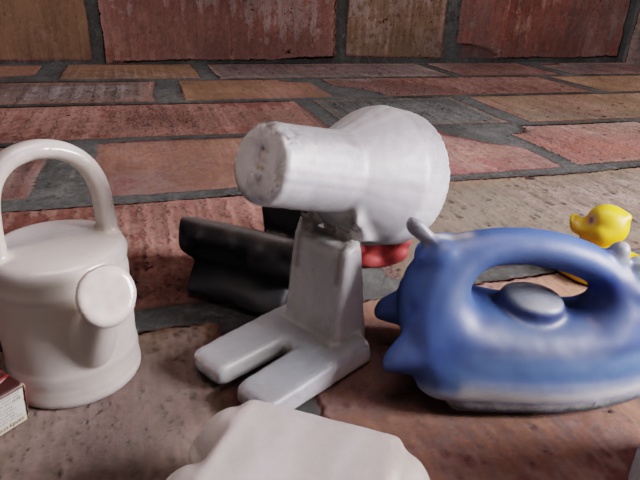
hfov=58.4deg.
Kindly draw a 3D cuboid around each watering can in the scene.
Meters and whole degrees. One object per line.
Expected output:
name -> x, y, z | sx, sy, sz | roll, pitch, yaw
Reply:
watering can -> -0.189, 0.022, 0.429 | 0.172, 0.194, 0.101 | 13, 27, 23

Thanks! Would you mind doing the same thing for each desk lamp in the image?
desk lamp -> 0.004, 0.002, 0.468 | 0.117, 0.214, 0.204 | 23, 32, 37

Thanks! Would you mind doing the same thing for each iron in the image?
iron -> 0.178, 0.050, 0.465 | 0.258, 0.141, 0.118 | 2, 25, -2

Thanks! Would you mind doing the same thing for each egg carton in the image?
egg carton -> -0.014, 0.150, 0.317 | 0.150, 0.069, 0.107 | 9, 26, 15

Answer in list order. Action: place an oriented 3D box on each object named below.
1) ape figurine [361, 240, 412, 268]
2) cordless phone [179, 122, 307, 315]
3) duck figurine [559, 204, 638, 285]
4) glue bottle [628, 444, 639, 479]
ape figurine -> 0.071, -0.017, 0.658 | 0.077, 0.092, 0.076 | 21, 31, 35
cordless phone -> -0.068, -0.031, 0.564 | 0.147, 0.185, 0.094 | 11, 26, 18
duck figurine -> 0.324, 0.004, 0.645 | 0.104, 0.086, 0.078 | 19, 30, 32
glue bottle -> 0.245, 0.087, 0.355 | 0.078, 0.173, 0.037 | -13, 29, -29
